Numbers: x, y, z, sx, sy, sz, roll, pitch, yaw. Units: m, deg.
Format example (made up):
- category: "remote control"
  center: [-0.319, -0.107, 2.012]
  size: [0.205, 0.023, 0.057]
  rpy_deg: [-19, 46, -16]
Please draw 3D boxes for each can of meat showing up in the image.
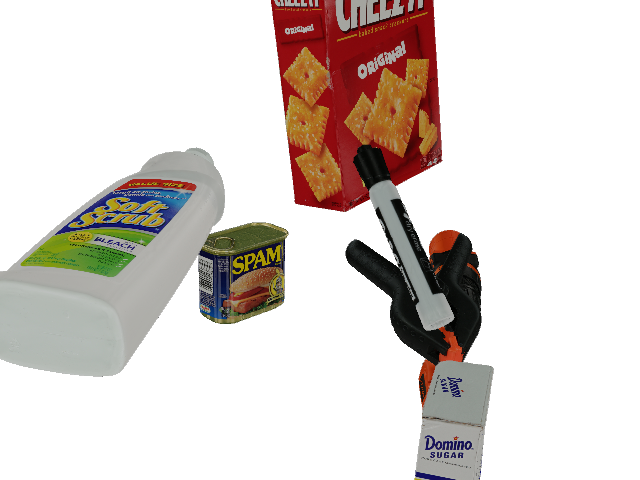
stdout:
- category: "can of meat"
  center: [-0.083, 0.034, 1.141]
  size: [0.101, 0.084, 0.058]
  rpy_deg: [-17, 26, -42]

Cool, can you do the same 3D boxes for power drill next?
- category: "power drill"
  center: [0.143, 0.102, 1.158]
  size: [0.057, 0.188, 0.184]
  rpy_deg: [4, 24, 2]

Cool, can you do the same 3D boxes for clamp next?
- category: "clamp"
  center: [0.104, 0.047, 0.953]
  size: [0.120, 0.039, 0.171]
  rpy_deg: [-14, 43, -13]

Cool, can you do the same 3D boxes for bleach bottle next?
- category: "bleach bottle"
  center: [-0.137, -0.003, 0.765]
  size: [0.102, 0.068, 0.250]
  rpy_deg: [8, 31, 11]

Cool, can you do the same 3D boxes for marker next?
- category: "marker"
  center: [0.048, -0.004, 0.634]
  size: [0.020, 0.121, 0.020]
  rpy_deg: [-19, -20, -7]

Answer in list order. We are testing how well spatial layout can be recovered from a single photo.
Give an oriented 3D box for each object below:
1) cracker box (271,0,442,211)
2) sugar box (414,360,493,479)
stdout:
- category: "cracker box"
  center: [0.040, -0.153, 0.985]
  size: [0.072, 0.214, 0.163]
  rpy_deg: [12, 26, 38]
- category: "sugar box"
  center: [0.083, 0.179, 0.723]
  size: [0.048, 0.176, 0.093]
  rpy_deg: [6, 18, 11]
